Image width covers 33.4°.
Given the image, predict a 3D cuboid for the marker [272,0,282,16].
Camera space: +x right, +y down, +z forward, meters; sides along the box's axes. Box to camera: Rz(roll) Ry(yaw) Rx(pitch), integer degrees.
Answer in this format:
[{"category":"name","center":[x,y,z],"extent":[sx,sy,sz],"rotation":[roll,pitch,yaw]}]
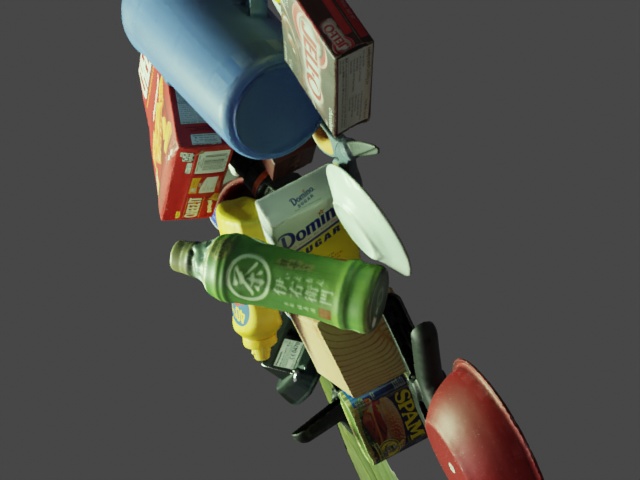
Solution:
[{"category":"marker","center":[-0.038,-0.221,0.935],"extent":[0.121,0.020,0.020],"rotation":[62,171,12]}]

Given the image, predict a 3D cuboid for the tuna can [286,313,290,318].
[{"category":"tuna can","center":[-0.010,0.069,1.377],"extent":[0.086,0.086,0.034],"rotation":[63,174,8]}]

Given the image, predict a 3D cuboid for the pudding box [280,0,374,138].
[{"category":"pudding box","center":[0.005,-0.147,0.830],"extent":[0.090,0.039,0.113],"rotation":[60,170,23]}]

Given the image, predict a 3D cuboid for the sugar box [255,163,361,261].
[{"category":"sugar box","center":[-0.008,0.002,1.149],"extent":[0.048,0.093,0.176],"rotation":[56,169,30]}]

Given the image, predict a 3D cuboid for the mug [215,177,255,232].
[{"category":"mug","center":[-0.068,-0.034,1.409],"extent":[0.081,0.117,0.093],"rotation":[1,-83,-67]}]

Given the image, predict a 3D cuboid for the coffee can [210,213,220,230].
[{"category":"coffee can","center":[-0.119,-0.078,1.535],"extent":[0.103,0.102,0.140],"rotation":[60,171,22]}]

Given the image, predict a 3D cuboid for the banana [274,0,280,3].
[{"category":"banana","center":[-0.060,-0.267,0.892],"extent":[0.198,0.037,0.070],"rotation":[60,153,15]}]

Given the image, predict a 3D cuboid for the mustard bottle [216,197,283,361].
[{"category":"mustard bottle","center":[-0.078,0.052,1.239],"extent":[0.096,0.058,0.191],"rotation":[-140,40,-62]}]

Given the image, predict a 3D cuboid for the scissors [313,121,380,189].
[{"category":"scissors","center":[0.032,-0.067,0.973],"extent":[0.096,0.016,0.202],"rotation":[66,171,-24]}]

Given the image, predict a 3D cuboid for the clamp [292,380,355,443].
[{"category":"clamp","center":[0.031,0.187,1.359],"extent":[0.209,0.036,0.164],"rotation":[23,-123,-49]}]

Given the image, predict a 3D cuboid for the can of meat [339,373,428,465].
[{"category":"can of meat","center":[0.077,0.205,1.260],"extent":[0.102,0.084,0.057],"rotation":[68,170,-23]}]

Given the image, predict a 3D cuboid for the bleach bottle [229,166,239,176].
[{"category":"bleach bottle","center":[-0.130,-0.212,1.361],"extent":[0.103,0.068,0.251],"rotation":[131,115,-79]}]

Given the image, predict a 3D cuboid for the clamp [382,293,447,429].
[{"category":"clamp","center":[0.107,0.138,1.049],"extent":[0.120,0.039,0.171],"rotation":[-135,22,-81]}]

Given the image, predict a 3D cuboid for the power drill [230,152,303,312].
[{"category":"power drill","center":[-0.069,-0.013,1.293],"extent":[0.184,0.057,0.188],"rotation":[46,139,23]}]

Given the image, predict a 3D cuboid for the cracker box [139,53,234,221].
[{"category":"cracker box","center":[-0.159,-0.153,1.225],"extent":[0.164,0.072,0.214],"rotation":[117,144,-59]}]

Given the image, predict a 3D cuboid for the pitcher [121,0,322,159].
[{"category":"pitcher","center":[-0.088,-0.189,1.020],"extent":[0.243,0.145,0.149],"rotation":[50,177,44]}]

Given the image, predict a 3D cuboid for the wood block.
[{"category":"wood block","center":[0.036,0.105,1.199],"extent":[0.091,0.090,0.206],"rotation":[64,171,-4]}]

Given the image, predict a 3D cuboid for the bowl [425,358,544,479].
[{"category":"bowl","center":[0.140,0.190,0.954],"extent":[0.162,0.055,0.162],"rotation":[61,171,16]}]

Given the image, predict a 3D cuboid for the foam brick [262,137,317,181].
[{"category":"foam brick","center":[-0.039,-0.105,1.162],"extent":[0.051,0.053,0.078],"rotation":[63,172,8]}]
